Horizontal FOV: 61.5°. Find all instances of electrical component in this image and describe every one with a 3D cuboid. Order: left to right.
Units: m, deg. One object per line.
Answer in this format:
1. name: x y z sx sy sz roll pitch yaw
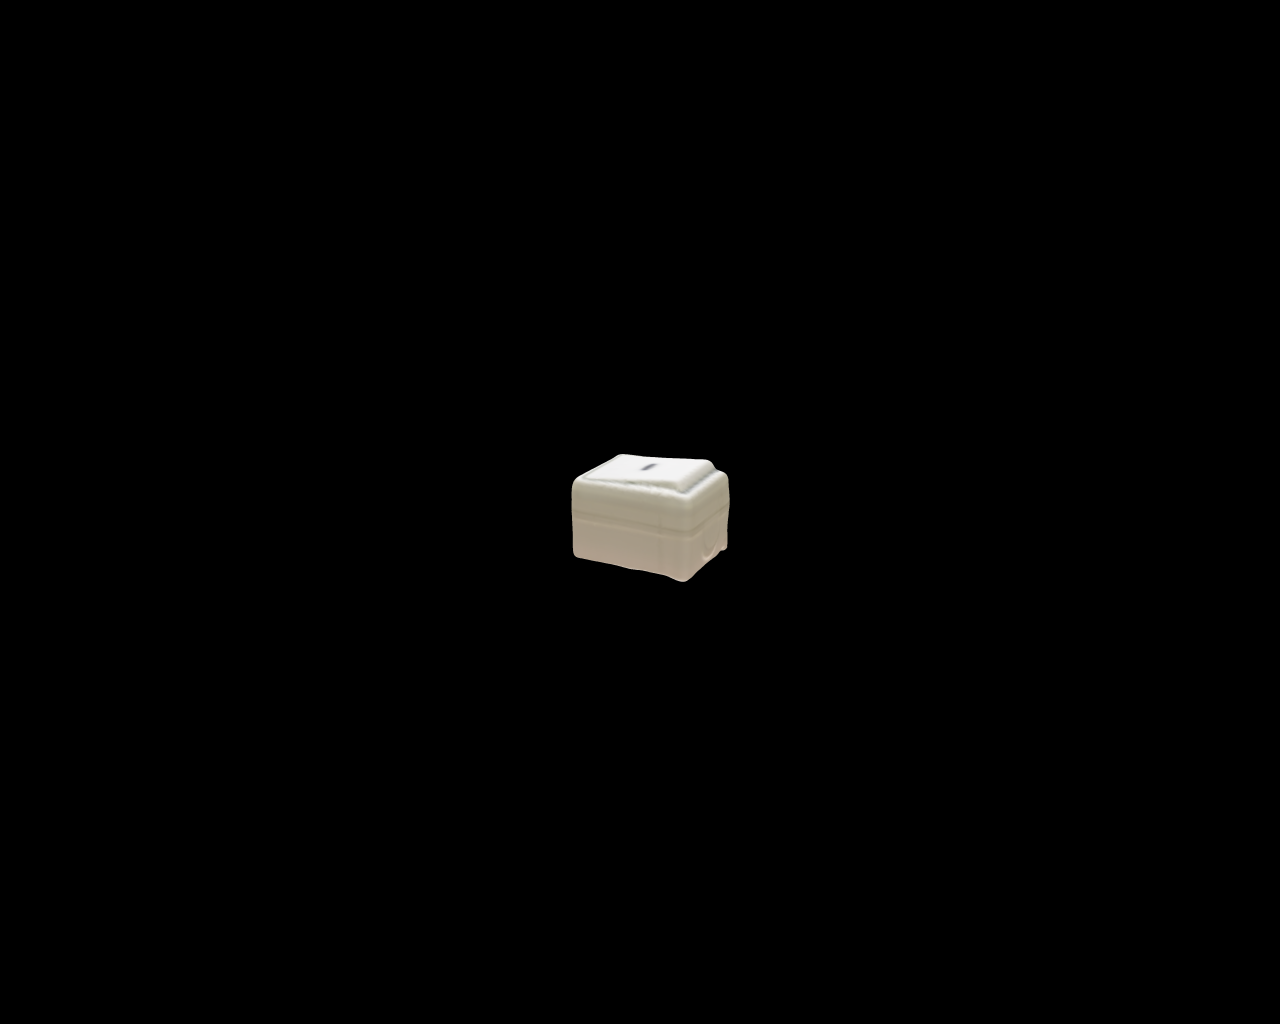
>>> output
1. electrical component: 0.001 -0.003 0.650 0.096 0.061 0.062 11 23 27
